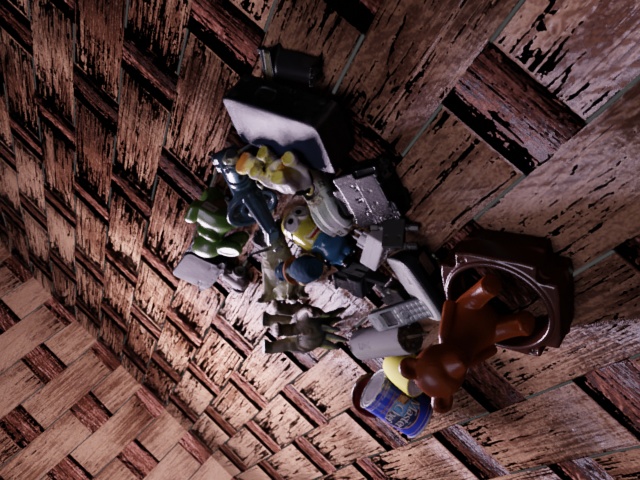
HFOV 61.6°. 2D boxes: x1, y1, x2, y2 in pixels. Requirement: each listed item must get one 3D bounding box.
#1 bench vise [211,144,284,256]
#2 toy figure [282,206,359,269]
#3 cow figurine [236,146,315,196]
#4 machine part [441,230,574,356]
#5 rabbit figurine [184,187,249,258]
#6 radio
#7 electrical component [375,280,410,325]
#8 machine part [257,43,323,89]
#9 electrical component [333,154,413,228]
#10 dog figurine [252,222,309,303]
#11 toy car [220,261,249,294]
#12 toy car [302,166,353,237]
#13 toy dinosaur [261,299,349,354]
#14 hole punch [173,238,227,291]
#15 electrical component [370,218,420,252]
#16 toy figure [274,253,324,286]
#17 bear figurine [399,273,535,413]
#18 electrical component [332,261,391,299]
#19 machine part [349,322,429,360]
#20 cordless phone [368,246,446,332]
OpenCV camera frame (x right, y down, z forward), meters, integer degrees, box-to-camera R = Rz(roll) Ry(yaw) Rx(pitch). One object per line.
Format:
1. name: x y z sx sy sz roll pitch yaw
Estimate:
1. bench vise: -0.143 -0.083 1.147 0.241 0.129 0.223 58 157 24
2. toy figure: -0.005 -0.001 1.145 0.180 0.082 0.089 33 141 13
3. cow figurine: -0.085 -0.128 1.029 0.168 0.068 0.098 20 171 45
4. machine part: 0.315 0.091 0.913 0.202 0.087 0.200 10 129 37
5. rabbit figurine: -0.256 -0.024 1.342 0.159 0.121 0.170 23 127 -4
6. radio: -0.060 -0.214 0.979 0.230 0.073 0.131 23 157 27
7. electrical component: 0.164 0.129 1.127 0.102 0.045 0.078 52 141 -7
8. machine part: -0.054 -0.303 0.954 0.139 0.039 0.084 18 126 36
9. electrical component: 0.089 -0.086 0.995 0.134 0.058 0.114 -13 112 49
10. dog figurine: -0.095 0.051 1.292 0.172 0.121 0.190 94 170 -85
11. toy car: -0.282 0.076 1.508 0.202 0.053 0.089 34 144 15
12. toy car: -0.005 -0.093 1.071 0.201 0.056 0.073 56 142 -3
13. toy dinosaur: -0.042 0.224 1.293 0.199 0.105 0.471 5 160 -13
14. hole punch: -0.318 0.059 1.449 0.115 0.092 0.142 31 125 -19
15. electrical component: 0.139 -0.008 1.005 0.094 0.063 0.021 3 164 20
16. toy figure: -0.048 0.066 1.146 0.057 0.064 0.154 38 157 -21
17. bear figurine: 0.223 0.162 0.835 0.120 0.196 0.132 49 142 2
18. electrical component: 0.093 0.082 1.132 0.119 0.075 0.047 14 133 31
19. machine part: 0.146 0.224 1.205 0.243 0.079 0.079 -23 106 51
20. cordless phone: 0.152 0.103 1.047 0.184 0.089 0.146 -28 102 38
